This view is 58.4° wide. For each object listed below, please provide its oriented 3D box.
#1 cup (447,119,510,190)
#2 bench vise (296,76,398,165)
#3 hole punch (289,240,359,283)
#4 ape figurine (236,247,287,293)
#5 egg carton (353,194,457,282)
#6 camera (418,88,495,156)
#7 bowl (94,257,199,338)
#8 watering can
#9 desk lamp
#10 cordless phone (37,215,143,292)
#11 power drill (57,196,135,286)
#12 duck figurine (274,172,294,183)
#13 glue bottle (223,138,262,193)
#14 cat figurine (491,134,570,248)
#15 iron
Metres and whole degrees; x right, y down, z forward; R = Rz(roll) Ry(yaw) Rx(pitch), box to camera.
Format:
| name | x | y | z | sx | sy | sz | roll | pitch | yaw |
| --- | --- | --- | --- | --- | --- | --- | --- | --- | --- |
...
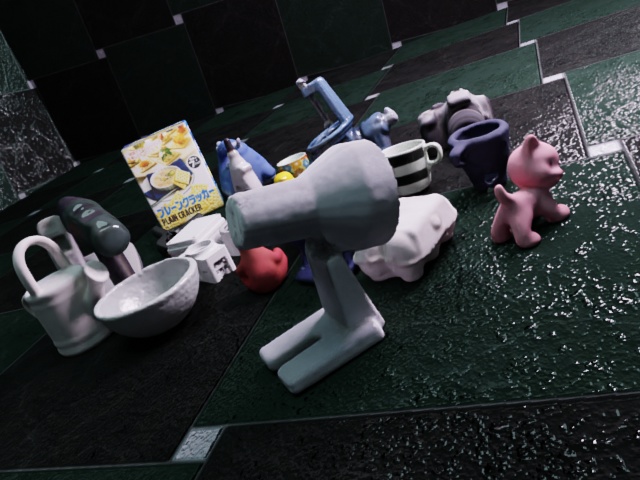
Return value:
| name | x | y | z | sx | sy | sz | roll | pitch | yaw |
| --- | --- | --- | --- | --- | --- | --- | --- | --- | --- |
| cup | 0.243 | -0.119 | 0.870 | 0.118 | 0.095 | 0.091 | -38 | 26 | -33 |
| bench vise | 0.050 | -0.255 | 1.205 | 0.207 | 0.220 | 0.121 | -22 | 22 | 3 |
| hole punch | 0.008 | 0.003 | 0.822 | 0.108 | 0.091 | 0.101 | 0 | 31 | 44 |
| ape figurine | -0.094 | 0.029 | 0.860 | 0.077 | 0.092 | 0.076 | -19 | 22 | 10 |
| egg carton | 0.116 | -0.005 | 0.765 | 0.107 | 0.069 | 0.150 | -4 | 28 | 39 |
| camera | 0.257 | -0.220 | 1.084 | 0.143 | 0.101 | 0.137 | -16 | 23 | 17 |
| bowl | -0.251 | 0.098 | 0.876 | 0.167 | 0.075 | 0.167 | -19 | 22 | 8 |
| watering can | -0.409 | 0.078 | 0.915 | 0.173 | 0.194 | 0.101 | -22 | 22 | 1 |
| desk lamp | 0.000 | 0.019 | 0.626 | 0.203 | 0.214 | 0.117 | -31 | 23 | -19 |
| cordless phone | -0.423 | 0.027 | 1.060 | 0.147 | 0.185 | 0.094 | -26 | 22 | -7 |
| power drill | -0.364 | 0.025 | 0.976 | 0.076 | 0.209 | 0.228 | -36 | 25 | -29 |
| duck figurine | -0.060 | -0.089 | 1.109 | 0.077 | 0.086 | 0.104 | -22 | 22 | 3 |
| glue bottle | -0.157 | -0.130 | 1.181 | 0.037 | 0.173 | 0.077 | -38 | 26 | -32 |
| cat figurine | 0.257 | -0.071 | 0.714 | 0.128 | 0.118 | 0.067 | -36 | 25 | -29 |
| iron | -0.212 | -0.189 | 1.415 | 0.119 | 0.142 | 0.257 | -31 | 23 | -20 |
